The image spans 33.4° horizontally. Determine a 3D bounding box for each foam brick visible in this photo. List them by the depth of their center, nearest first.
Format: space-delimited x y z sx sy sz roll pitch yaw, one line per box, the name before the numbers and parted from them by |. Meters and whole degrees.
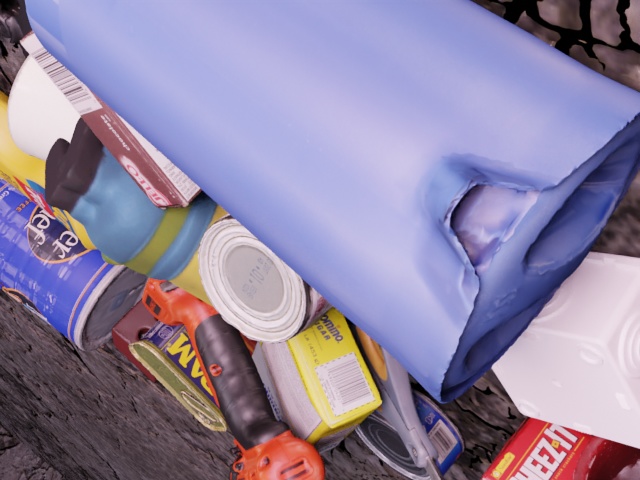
foam brick | -0.135 0.074 0.923 0.053 0.078 0.051 39 159 8

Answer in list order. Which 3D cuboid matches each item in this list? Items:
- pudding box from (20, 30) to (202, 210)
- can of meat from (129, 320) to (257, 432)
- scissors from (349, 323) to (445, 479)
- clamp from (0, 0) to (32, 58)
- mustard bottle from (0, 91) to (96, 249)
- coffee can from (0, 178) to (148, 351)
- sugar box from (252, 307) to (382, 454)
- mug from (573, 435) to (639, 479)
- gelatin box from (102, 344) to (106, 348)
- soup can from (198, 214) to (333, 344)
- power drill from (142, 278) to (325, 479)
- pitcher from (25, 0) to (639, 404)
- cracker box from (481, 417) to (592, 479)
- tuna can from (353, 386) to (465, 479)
pudding box | -0.079 -0.086 0.542 0.039 0.090 0.113 1 133 55
can of meat | -0.089 0.092 0.872 0.102 0.083 0.058 47 156 -11
scissors | 0.061 0.115 0.669 0.202 0.016 0.096 54 156 41
clamp | -0.185 -0.137 0.687 0.120 0.039 0.172 39 156 1
mustard bottle | -0.205 -0.045 0.851 0.192 0.058 0.096 35 164 15
coffee can | -0.227 0.016 0.927 0.140 0.102 0.103 33 156 12
sugar box | -0.007 0.098 0.758 0.176 0.048 0.093 110 138 -71
mug | 0.189 0.140 0.529 0.117 0.093 0.081 -10 140 16
gelatin box | -0.211 0.044 0.997 0.089 0.073 0.030 41 163 2
soup can | -0.004 0.001 0.534 0.069 0.102 0.068 19 124 30
power drill | -0.064 0.109 0.768 0.188 0.057 0.185 62 161 7
pitcher | 0.003 -0.057 0.436 0.243 0.144 0.149 38 145 20
cracker box | 0.194 0.210 0.647 0.214 0.072 0.164 35 155 19
tuna can | 0.062 0.140 0.781 0.086 0.033 0.086 35 156 18
